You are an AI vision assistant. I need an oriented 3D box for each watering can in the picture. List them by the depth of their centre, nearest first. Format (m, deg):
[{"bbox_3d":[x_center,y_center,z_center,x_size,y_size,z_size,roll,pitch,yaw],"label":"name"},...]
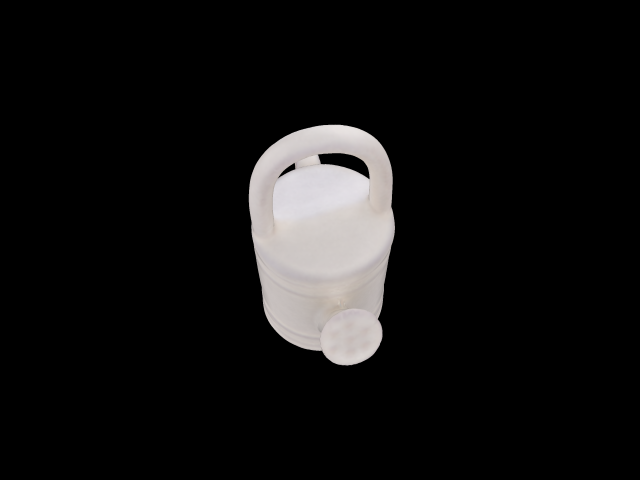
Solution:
[{"bbox_3d":[0.006,0.001,0.400,0.101,0.194,0.172,-29,61,-17],"label":"watering can"}]
